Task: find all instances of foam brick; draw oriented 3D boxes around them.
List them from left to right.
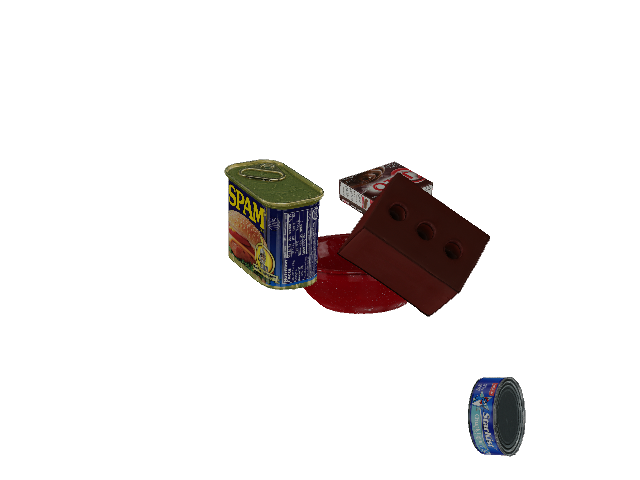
[{"bbox_3d":[0.062,0.003,0.714,0.078,0.053,0.051,34,-28,-1],"label":"foam brick"}]

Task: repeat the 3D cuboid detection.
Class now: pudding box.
[{"bbox_3d":[0.097,-0.074,1.591,0.113,0.039,0.090,-22,35,-29],"label":"pudding box"}]

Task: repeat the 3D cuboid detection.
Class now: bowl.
[{"bbox_3d":[0.044,0.036,1.096,0.162,0.055,0.162,-2,13,0],"label":"bowl"}]

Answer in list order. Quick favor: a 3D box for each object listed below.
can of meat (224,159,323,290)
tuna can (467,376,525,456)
[{"bbox_3d":[-0.042,-0.014,0.926,0.057,0.084,0.102,-12,28,-28],"label":"can of meat"},{"bbox_3d":[0.193,0.192,1.169,0.034,0.086,0.086,-4,-2,32],"label":"tuna can"}]
